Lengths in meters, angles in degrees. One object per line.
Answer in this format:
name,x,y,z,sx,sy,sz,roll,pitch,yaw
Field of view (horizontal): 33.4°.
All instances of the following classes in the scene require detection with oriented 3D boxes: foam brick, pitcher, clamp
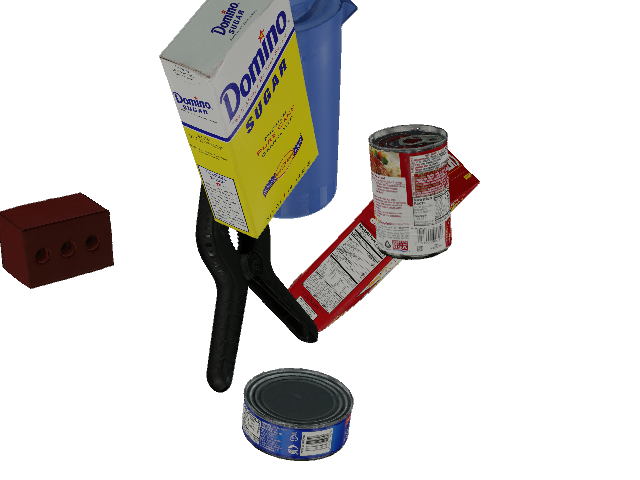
foam brick,-0.219,-0.001,0.882,0.078,0.053,0.051,-18,31,-33
pitcher,-0.050,-0.144,1.120,0.149,0.243,0.144,15,42,21
clamp,-0.069,0.029,1.044,0.036,0.210,0.164,-11,0,35

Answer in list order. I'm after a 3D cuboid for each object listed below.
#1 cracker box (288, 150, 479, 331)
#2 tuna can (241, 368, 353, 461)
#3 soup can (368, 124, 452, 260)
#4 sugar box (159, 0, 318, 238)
cracker box,0.072,-0.004,1.272,0.214,0.072,0.164,-48,-8,34
tuna can,-0.018,0.135,0.833,0.086,0.034,0.086,5,23,-2
soup can,0.079,-0.042,0.927,0.068,0.102,0.068,-5,23,2
sugar box,-0.049,-0.090,0.734,0.048,0.093,0.176,24,-27,20
